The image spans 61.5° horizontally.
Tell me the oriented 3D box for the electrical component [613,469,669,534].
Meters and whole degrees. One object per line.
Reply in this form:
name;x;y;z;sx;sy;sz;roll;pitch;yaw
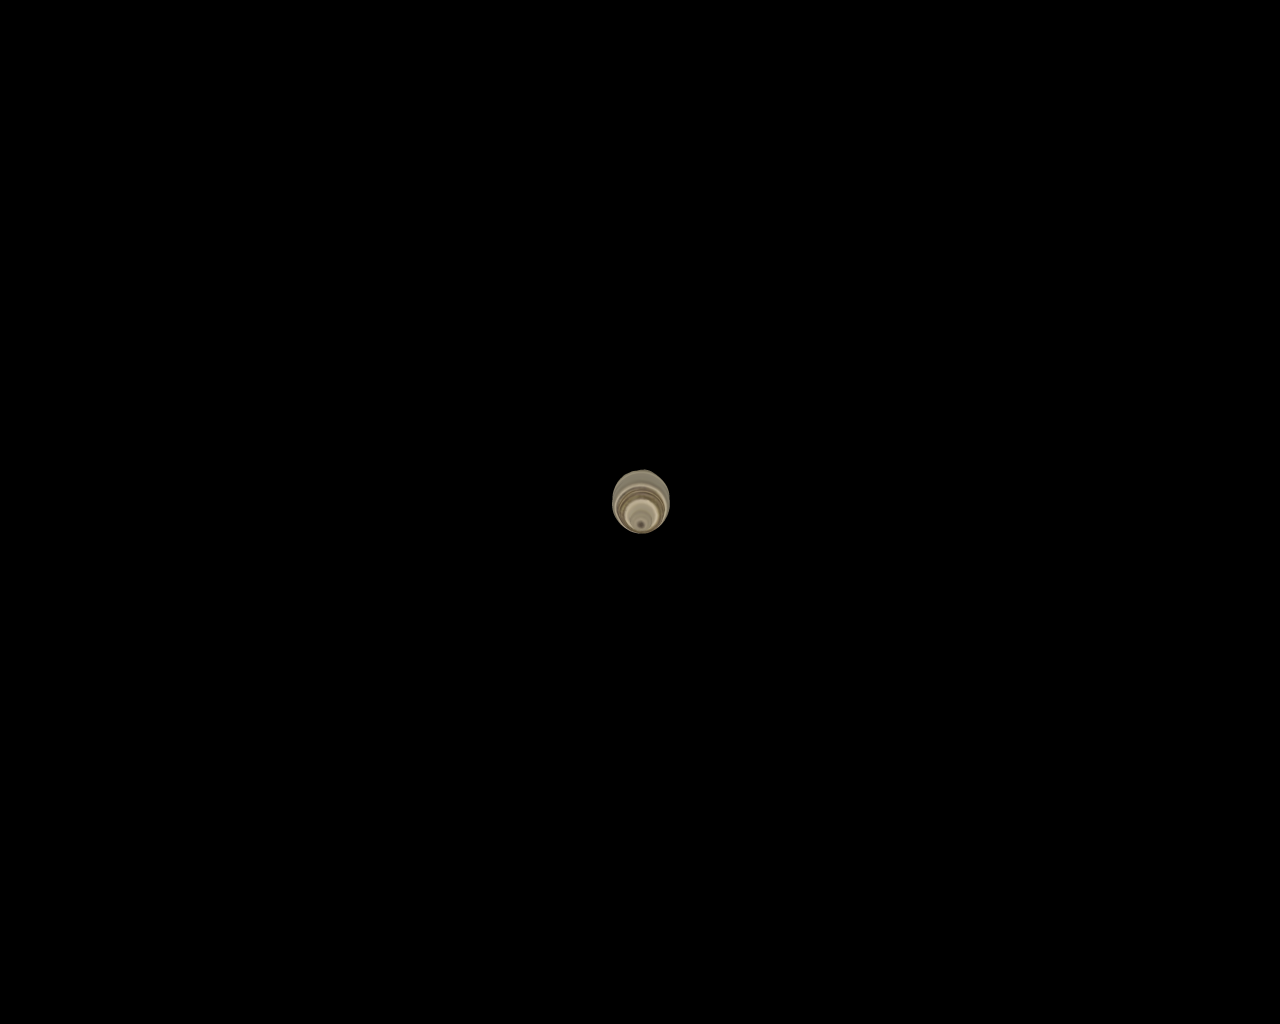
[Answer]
electrical component;0.001;-0.003;0.650;0.035;0.035;0.061;0;20;0
